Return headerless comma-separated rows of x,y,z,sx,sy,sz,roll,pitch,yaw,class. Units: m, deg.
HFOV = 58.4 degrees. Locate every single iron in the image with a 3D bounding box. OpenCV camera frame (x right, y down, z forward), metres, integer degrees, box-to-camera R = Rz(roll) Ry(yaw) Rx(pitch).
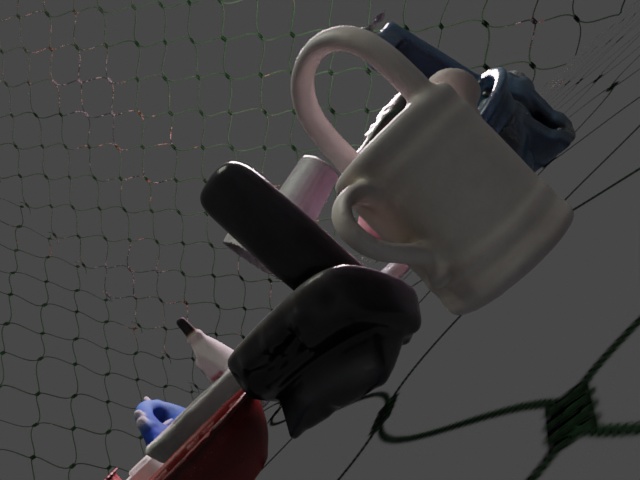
-0.274,0.334,0.997,0.119,0.141,0.258,-43,-2,-15,iron

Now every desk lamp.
0.007,0.003,0.777,0.203,0.213,0.118,-43,-2,-11,desk lamp

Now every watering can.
0.060,-0.057,0.379,0.101,0.194,0.173,-45,-2,31,watering can

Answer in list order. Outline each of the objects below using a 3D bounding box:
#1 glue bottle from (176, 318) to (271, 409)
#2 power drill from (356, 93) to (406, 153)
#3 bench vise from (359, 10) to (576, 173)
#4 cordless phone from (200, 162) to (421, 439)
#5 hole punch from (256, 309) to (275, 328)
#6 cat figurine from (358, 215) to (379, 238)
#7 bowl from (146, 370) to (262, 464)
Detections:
-0.143,0.176,0.814,0.078,0.173,0.037,-45,-2,38,glue bottle
0.166,-0.137,0.946,0.230,0.208,0.075,-43,-2,-13,power drill
0.134,-0.134,0.571,0.121,0.219,0.208,-45,-2,31,bench vise
-0.031,0.040,0.433,0.147,0.185,0.094,-45,-2,30,cordless phone
-0.034,0.133,0.894,0.109,0.091,0.101,-41,-3,-47,hole punch
0.101,-0.026,0.687,0.128,0.117,0.067,-44,-2,5,cat figurine
-0.126,0.222,0.704,0.167,0.074,0.167,-44,-2,-2,bowl
